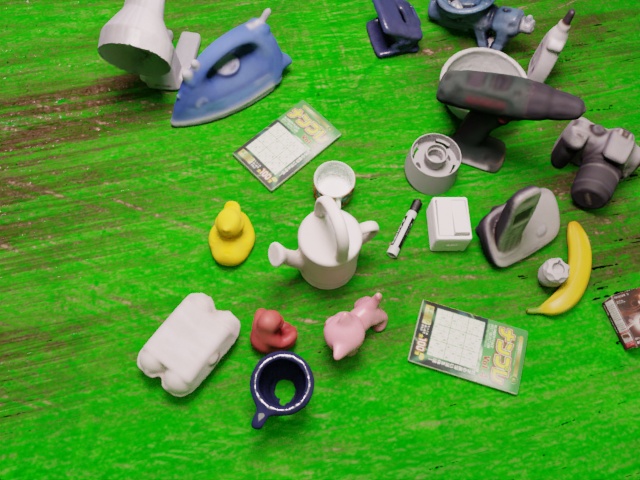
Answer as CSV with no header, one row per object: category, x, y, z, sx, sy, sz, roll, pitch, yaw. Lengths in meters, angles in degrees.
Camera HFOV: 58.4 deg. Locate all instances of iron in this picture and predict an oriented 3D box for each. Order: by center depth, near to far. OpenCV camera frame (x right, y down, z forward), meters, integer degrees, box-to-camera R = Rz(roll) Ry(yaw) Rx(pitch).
iron,-0.177,-0.316,1.047,0.259,0.141,0.118,-39,73,-17

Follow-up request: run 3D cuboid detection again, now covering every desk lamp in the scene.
desk lamp,-0.300,-0.362,1.022,0.118,0.213,0.203,7,67,1

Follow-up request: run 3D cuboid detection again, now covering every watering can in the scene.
watering can,0.009,0.005,0.889,0.173,0.194,0.100,-40,74,-17

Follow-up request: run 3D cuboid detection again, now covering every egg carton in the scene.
egg carton,-0.199,0.160,0.881,0.107,0.069,0.150,33,69,11

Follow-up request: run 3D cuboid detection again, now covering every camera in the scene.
camera,0.489,-0.136,1.021,0.143,0.101,0.137,28,69,10

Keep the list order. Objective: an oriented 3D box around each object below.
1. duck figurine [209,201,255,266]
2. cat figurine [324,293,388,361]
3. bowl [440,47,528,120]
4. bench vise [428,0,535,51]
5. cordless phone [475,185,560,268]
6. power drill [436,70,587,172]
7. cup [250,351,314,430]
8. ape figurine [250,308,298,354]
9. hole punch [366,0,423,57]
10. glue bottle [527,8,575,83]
duck figurine,-0.149,-0.014,0.949,0.077,0.086,0.104,5,67,0
cat figurine,0.052,0.130,0.879,0.128,0.118,0.067,-42,74,-18
bowl,0.304,-0.278,1.088,0.167,0.075,0.167,1,67,-2
bench vise,0.323,-0.479,1.096,0.207,0.220,0.121,14,67,4
cordless phone,0.340,-0.042,0.928,0.148,0.185,0.094,-29,71,-14
power drill,0.305,-0.206,0.985,0.229,0.208,0.076,19,67,6
cup,-0.061,0.229,0.843,0.091,0.095,0.118,29,69,10
ape figurine,-0.075,0.136,0.885,0.076,0.092,0.077,-30,71,-14
hole punch,0.151,-0.436,1.140,0.101,0.091,0.108,-13,68,-8
glue bottle,0.438,-0.366,1.078,0.037,0.173,0.078,16,67,5
